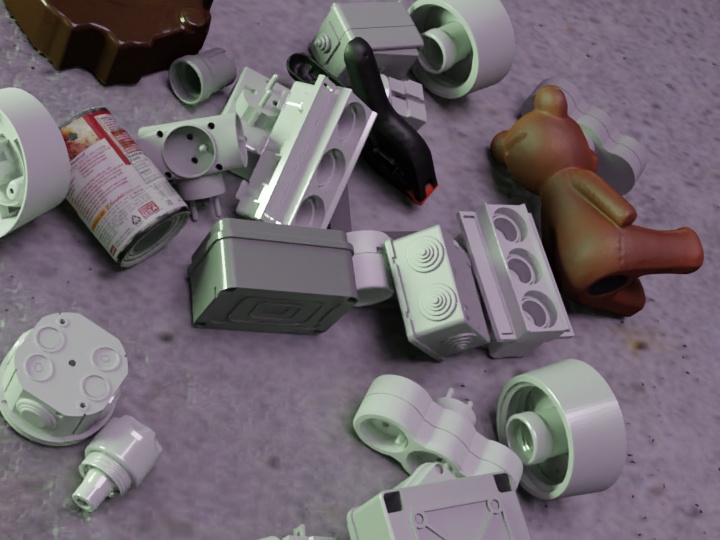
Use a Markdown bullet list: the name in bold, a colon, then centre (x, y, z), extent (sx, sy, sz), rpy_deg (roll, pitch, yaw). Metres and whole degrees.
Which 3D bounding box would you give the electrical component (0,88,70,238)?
- **electrical component**: centre (-0.252, -0.076, 0.749), extent (0.099, 0.099, 0.064), rpy_deg (51, 44, 7)

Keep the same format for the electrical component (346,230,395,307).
- **electrical component**: centre (0.000, 0.000, 0.871), extent (0.055, 0.055, 0.047), rpy_deg (2, 68, -29)

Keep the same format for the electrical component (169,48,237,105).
- **electrical component**: centre (-0.132, -0.165, 0.909), extent (0.040, 0.040, 0.046), rpy_deg (48, 44, 5)

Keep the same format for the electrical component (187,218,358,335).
- **electrical component**: centre (-0.066, 0.006, 0.814), extent (0.113, 0.078, 0.057), rpy_deg (5, 62, -27)

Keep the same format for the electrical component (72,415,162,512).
- **electrical component**: centre (-0.163, 0.129, 0.705), extent (0.043, 0.043, 0.062), rpy_deg (38, 52, -4)

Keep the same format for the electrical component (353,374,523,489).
- **electrical component**: centre (0.067, 0.124, 0.833), extent (0.138, 0.052, 0.073), rpy_deg (36, 50, -7)

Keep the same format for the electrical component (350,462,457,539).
- **electrical component**: centre (0.039, 0.201, 0.766), extent (0.078, 0.057, 0.113), rpy_deg (46, 50, 2)

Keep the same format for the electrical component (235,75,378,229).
- **electrical component**: centre (-0.045, -0.085, 0.858), extent (0.079, 0.063, 0.121), rpy_deg (34, 78, -55)

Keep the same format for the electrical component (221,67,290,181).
- **electrical component**: centre (-0.086, -0.132, 0.890), extent (0.047, 0.075, 0.083), rpy_deg (27, 52, -13)

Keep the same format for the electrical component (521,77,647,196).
- **electrical component**: centre (0.218, -0.125, 1.075), extent (0.138, 0.052, 0.073), rpy_deg (42, 50, -1)

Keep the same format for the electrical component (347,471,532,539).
- **electrical component**: centre (0.060, 0.196, 0.705), extent (0.109, 0.056, 0.108), rpy_deg (-2, 63, -31)

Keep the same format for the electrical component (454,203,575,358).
- **electrical component**: centre (0.127, 0.010, 0.931), extent (0.079, 0.063, 0.121), rpy_deg (0, 62, -30)

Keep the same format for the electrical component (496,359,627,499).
- **electrical component**: centre (0.150, 0.128, 0.846), extent (0.060, 0.108, 0.108), rpy_deg (-9, 66, -27)

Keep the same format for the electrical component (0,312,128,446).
- **electrical component**: centre (-0.197, 0.072, 0.715), extent (0.080, 0.051, 0.080), rpy_deg (15, 55, -22)

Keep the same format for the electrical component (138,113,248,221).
- **electrical component**: centre (-0.127, -0.078, 0.844), extent (0.077, 0.044, 0.079), rpy_deg (-9, 103, 3)

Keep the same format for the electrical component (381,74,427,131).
- **electrical component**: centre (0.026, -0.151, 0.987), extent (0.055, 0.048, 0.066), rpy_deg (14, 55, -31)

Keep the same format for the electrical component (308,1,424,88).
- **electrical component**: centre (0.002, -0.205, 0.994), extent (0.096, 0.061, 0.061), rpy_deg (-12, 68, -35)

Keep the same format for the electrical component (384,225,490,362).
- **electrical component**: centre (0.064, 0.019, 0.867), extent (0.100, 0.048, 0.099), rpy_deg (37, 37, -64)

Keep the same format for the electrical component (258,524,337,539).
- **electrical component**: centre (-0.047, 0.205, 0.724), extent (0.055, 0.048, 0.066), rpy_deg (14, 55, -31)

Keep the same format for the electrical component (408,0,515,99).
- **electrical component**: centre (0.087, -0.215, 1.024), extent (0.060, 0.108, 0.108), rpy_deg (-32, 80, -33)
